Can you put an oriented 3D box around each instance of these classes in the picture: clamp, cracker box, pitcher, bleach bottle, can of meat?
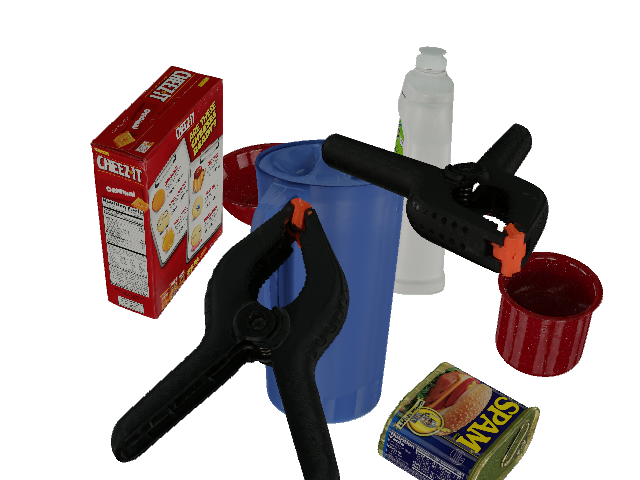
[{"bbox_3d":[0.088,-0.035,0.741,0.164,0.036,0.210,-2,26,-4],"label":"clamp"},{"bbox_3d":[-0.168,-0.051,1.131,0.072,0.214,0.164,17,42,15],"label":"cracker box"},{"bbox_3d":[-0.023,0.059,0.566,0.120,0.171,0.039,21,-23,13],"label":"clamp"},{"bbox_3d":[0.000,0.041,0.954,0.149,0.243,0.145,-3,22,-13],"label":"pitcher"},{"bbox_3d":[0.105,-0.075,1.120,0.068,0.251,0.102,0,26,-8],"label":"bleach bottle"},{"bbox_3d":[0.106,0.148,0.819,0.084,0.057,0.101,28,40,27],"label":"can of meat"}]

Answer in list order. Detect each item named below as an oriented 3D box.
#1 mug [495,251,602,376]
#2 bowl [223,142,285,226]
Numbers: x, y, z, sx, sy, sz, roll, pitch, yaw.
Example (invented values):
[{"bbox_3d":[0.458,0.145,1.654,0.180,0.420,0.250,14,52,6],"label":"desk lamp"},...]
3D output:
[{"bbox_3d":[0.201,0.063,0.987,0.093,0.081,0.117,-12,41,-15],"label":"mug"},{"bbox_3d":[-0.060,-0.061,1.325,0.162,0.055,0.162,-2,33,1],"label":"bowl"}]
